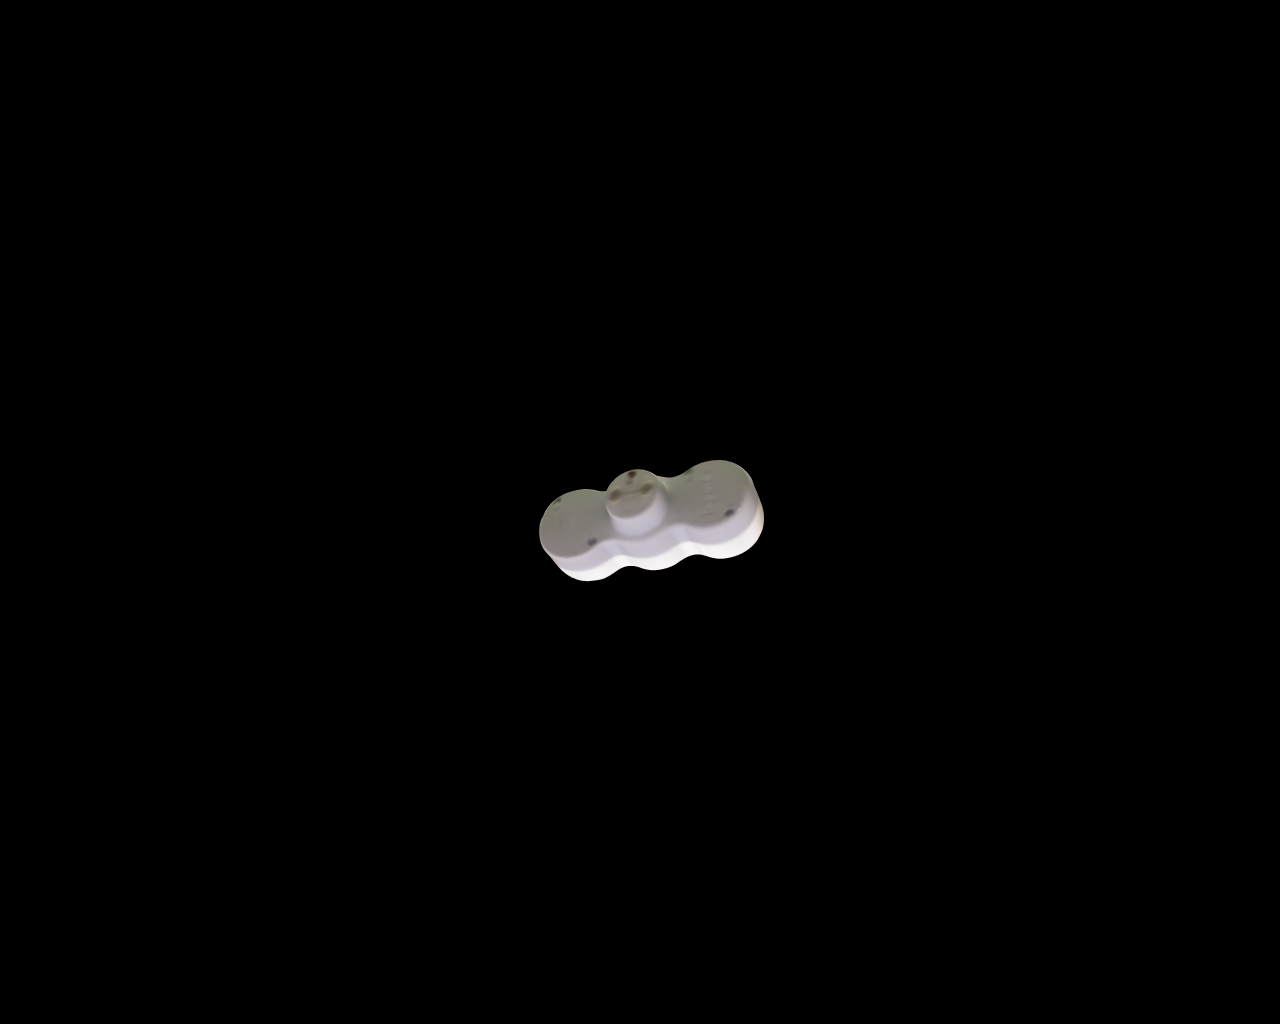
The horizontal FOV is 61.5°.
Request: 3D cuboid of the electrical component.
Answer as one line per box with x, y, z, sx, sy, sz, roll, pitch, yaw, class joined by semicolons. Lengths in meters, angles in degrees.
0.001;-0.003;0.650;0.138;0.052;0.073;-11;-35;16;electrical component
